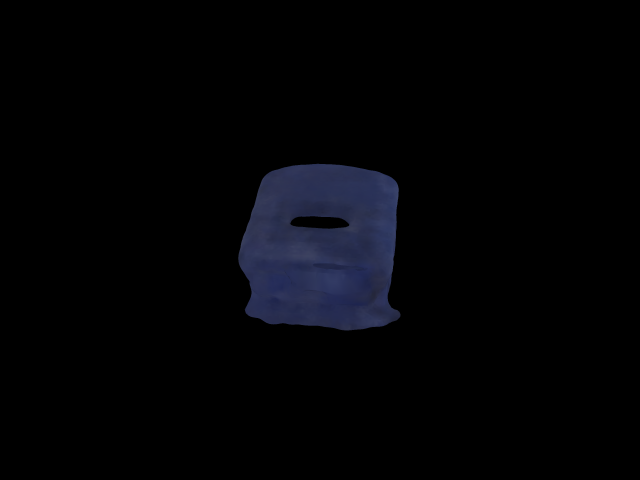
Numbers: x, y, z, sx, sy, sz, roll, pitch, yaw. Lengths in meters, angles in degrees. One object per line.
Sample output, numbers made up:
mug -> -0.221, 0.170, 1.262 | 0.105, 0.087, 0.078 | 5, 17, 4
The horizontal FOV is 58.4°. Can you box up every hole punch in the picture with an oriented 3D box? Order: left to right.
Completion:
hole punch -> 0.004, 0.001, 0.400 | 0.108, 0.091, 0.101 | 3, 22, 7
